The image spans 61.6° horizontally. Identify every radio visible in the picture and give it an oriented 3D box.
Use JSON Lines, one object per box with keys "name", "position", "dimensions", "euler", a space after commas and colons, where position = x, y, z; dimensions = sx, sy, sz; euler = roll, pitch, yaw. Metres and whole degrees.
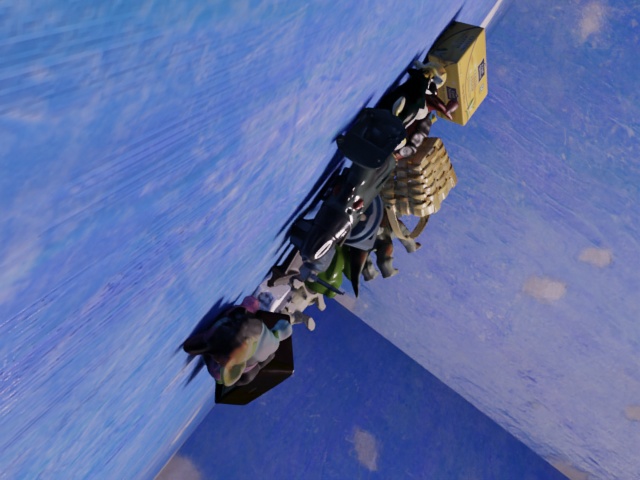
{"name": "radio", "position": [-0.136, 0.237, 1.071], "dimensions": [0.229, 0.073, 0.131], "euler": [-42, -137, 45]}

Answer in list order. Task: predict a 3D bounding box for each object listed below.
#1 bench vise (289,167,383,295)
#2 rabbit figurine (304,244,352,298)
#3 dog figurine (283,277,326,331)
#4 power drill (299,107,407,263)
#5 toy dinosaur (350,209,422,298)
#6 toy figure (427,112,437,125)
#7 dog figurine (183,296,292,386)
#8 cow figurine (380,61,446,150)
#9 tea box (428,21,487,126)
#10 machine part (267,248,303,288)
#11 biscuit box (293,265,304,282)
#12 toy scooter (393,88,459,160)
{"name": "bench vise", "position": [0.052, -0.016, 1.006], "dimensions": [0.240, 0.129, 0.223], "euler": [17, 88, -59]}
{"name": "rabbit figurine", "position": [0.019, 0.041, 1.255], "dimensions": [0.121, 0.159, 0.170], "euler": [1, 127, -27]}
{"name": "dog figurine", "position": [-0.096, 0.165, 1.370], "dimensions": [0.191, 0.121, 0.172], "euler": [-20, -155, 40]}
{"name": "power drill", "position": [0.052, -0.084, 0.813], "dimensions": [0.232, 0.086, 0.207], "euler": [-50, 164, -26]}
{"name": "toy dinosaur", "position": [0.121, -0.019, 1.222], "dimensions": [0.131, 0.192, 0.405], "euler": [-29, -178, 23]}
{"name": "toy figure", "position": [0.192, -0.252, 1.133], "dimensions": [0.089, 0.082, 0.180], "euler": [-43, -177, 14]}
{"name": "dog figurine", "position": [-0.143, 0.174, 0.837], "dimensions": [0.191, 0.108, 0.219], "euler": [-51, 173, 15]}
{"name": "cow figurine", "position": [0.147, -0.235, 0.881], "dimensions": [0.167, 0.068, 0.098], "euler": [-54, 170, -3]}
{"name": "tea box", "position": [0.267, -0.315, 1.030], "dimensions": [0.098, 0.068, 0.169], "euler": [-53, 148, -13]}
{"name": "machine part", "position": [-0.051, 0.039, 1.071], "dimensions": [0.139, 0.039, 0.084], "euler": [-55, 154, 14]}
{"name": "biscuit box", "position": [-0.002, -0.004, 1.175], "dimensions": [0.202, 0.063, 0.059], "euler": [-53, 177, 16]}
{"name": "toy scooter", "position": [0.177, -0.217, 0.973], "dimensions": [0.184, 0.075, 0.135], "euler": [-57, -143, 0]}
